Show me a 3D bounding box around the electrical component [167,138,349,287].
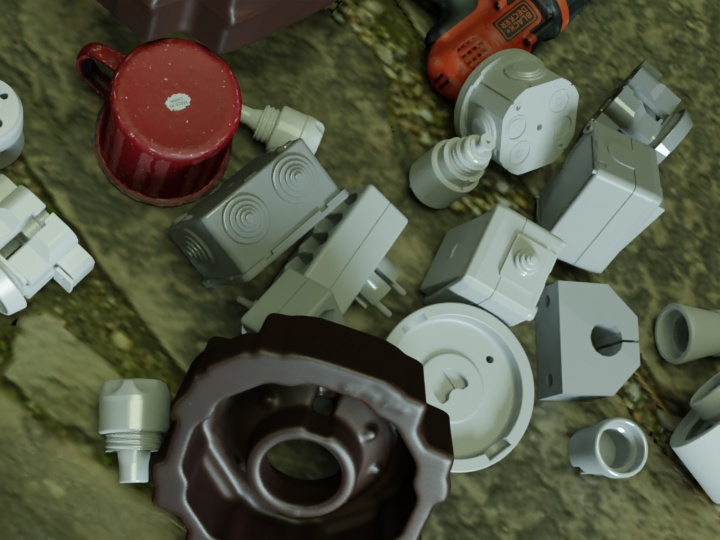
[{"bbox_3d":[-0.068,-0.036,0.681,0.100,0.100,0.048,-42,104,-21],"label":"electrical component"}]

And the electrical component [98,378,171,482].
[{"bbox_3d":[-0.138,0.098,0.656,0.043,0.043,0.062,2,78,-16],"label":"electrical component"}]

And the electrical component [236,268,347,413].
[{"bbox_3d":[-0.049,0.038,0.686,0.076,0.083,0.047,27,65,32],"label":"electrical component"}]

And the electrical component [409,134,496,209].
[{"bbox_3d":[0.066,-0.072,0.744,0.040,0.078,0.040,11,65,-26],"label":"electrical component"}]

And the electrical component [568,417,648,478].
[{"bbox_3d":[0.169,0.123,0.740,0.040,0.046,0.040,4,76,-16],"label":"electrical component"}]

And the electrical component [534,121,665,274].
[{"bbox_3d":[0.166,-0.044,0.759,0.061,0.096,0.061,22,42,-11],"label":"electrical component"}]

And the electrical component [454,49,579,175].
[{"bbox_3d":[0.111,-0.110,0.758,0.080,0.080,0.051,-26,43,-21],"label":"electrical component"}]

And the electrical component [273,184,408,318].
[{"bbox_3d":[0.000,0.000,0.720,0.076,0.047,0.083,43,67,-20],"label":"electrical component"}]

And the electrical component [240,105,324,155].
[{"bbox_3d":[-0.057,-0.096,0.732,0.061,0.035,0.035,23,71,-8],"label":"electrical component"}]

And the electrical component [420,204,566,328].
[{"bbox_3d":[0.088,-0.001,0.719,0.061,0.096,0.061,30,70,-8],"label":"electrical component"}]

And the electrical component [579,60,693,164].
[{"bbox_3d":[0.210,-0.110,0.804,0.057,0.058,0.078,42,69,0],"label":"electrical component"}]

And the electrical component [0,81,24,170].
[{"bbox_3d":[-0.232,-0.091,0.667,0.045,0.055,0.045,4,76,-16],"label":"electrical component"}]

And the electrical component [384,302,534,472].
[{"bbox_3d":[0.053,0.080,0.708,0.108,0.060,0.108,4,76,-16],"label":"electrical component"}]

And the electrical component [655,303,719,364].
[{"bbox_3d":[0.256,0.046,0.788,0.065,0.044,0.044,1,77,-22],"label":"electrical component"}]

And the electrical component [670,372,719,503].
[{"bbox_3d":[0.264,0.102,0.744,0.108,0.108,0.060,-41,85,-21],"label":"electrical component"}]

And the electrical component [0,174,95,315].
[{"bbox_3d":[-0.211,-0.010,0.653,0.078,0.058,0.057,44,66,-3],"label":"electrical component"}]
